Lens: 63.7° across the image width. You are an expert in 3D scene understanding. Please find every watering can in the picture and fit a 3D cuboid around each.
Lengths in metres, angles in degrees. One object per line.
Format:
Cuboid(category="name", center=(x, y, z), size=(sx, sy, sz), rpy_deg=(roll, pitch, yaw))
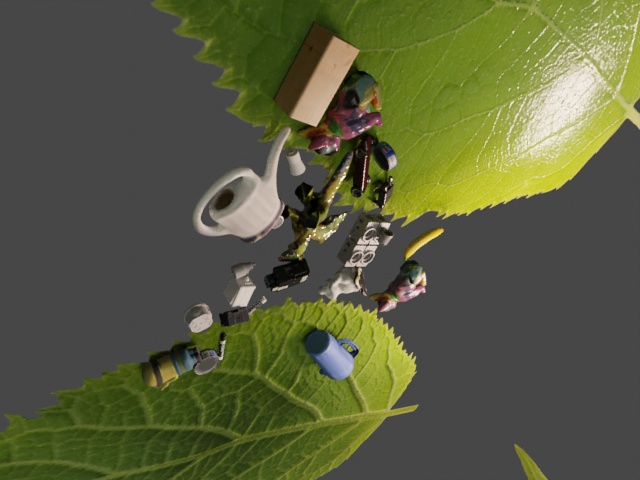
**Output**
Cuboid(category="watering can", center=(-0.165, -0.121, 1.321), size=(0.347, 0.106, 0.221), rpy_deg=(-42, 142, 2))

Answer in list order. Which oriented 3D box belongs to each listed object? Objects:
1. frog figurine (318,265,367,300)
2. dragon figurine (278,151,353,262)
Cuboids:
Cuboid(category="frog figurine", center=(0.073, 0.148, 1.805), size=(0.159, 0.124, 0.136), rpy_deg=(-8, 166, 19))
Cuboid(category="dragon figurine", center=(0.005, -0.078, 1.540), size=(0.407, 0.123, 0.241), rpy_deg=(-47, 159, 11))
